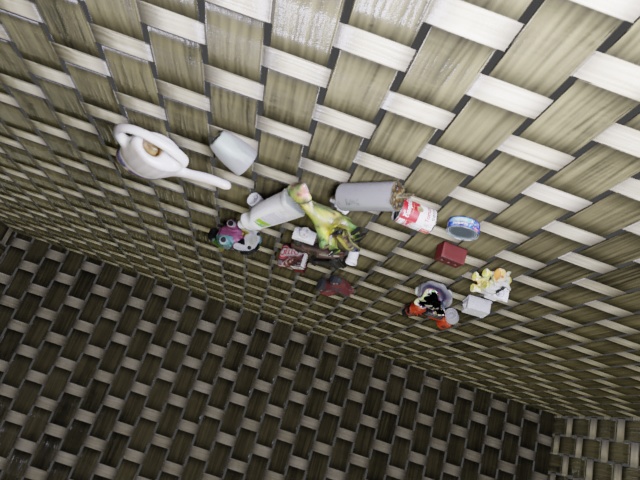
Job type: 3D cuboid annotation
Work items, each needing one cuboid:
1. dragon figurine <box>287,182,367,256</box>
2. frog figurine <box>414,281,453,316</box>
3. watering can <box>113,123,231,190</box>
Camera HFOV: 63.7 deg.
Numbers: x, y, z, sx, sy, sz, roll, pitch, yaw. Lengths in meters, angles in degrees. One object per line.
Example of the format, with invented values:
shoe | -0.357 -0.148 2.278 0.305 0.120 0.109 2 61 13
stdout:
dragon figurine | 0.004 -0.073 1.445 0.245 0.122 0.407 50 -178 15
frog figurine | 0.420 0.201 1.897 0.137 0.122 0.161 2 -169 18
watering can | -0.441 -0.220 1.479 0.344 0.106 0.223 32 157 -31
